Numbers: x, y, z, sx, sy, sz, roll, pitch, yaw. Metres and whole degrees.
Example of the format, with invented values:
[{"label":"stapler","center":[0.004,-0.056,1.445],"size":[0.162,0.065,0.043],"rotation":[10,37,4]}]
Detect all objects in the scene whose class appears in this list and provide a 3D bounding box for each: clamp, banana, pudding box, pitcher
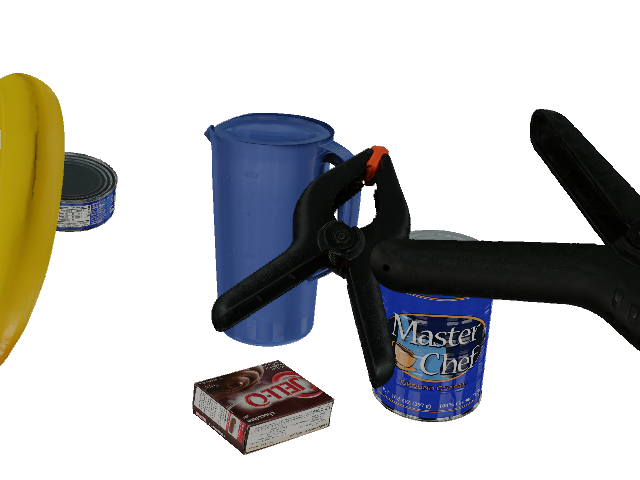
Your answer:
[{"label":"clamp","center":[0.139,0.014,0.493],"size":[0.210,0.036,0.164],"rotation":[33,50,33]},{"label":"banana","center":[-0.174,-0.025,0.619],"size":[0.037,0.198,0.070],"rotation":[14,-33,-32]},{"label":"pudding box","center":[-0.057,0.164,1.061],"size":[0.113,0.039,0.090],"rotation":[-13,29,-40]},{"label":"clamp","center":[0.002,0.008,0.703],"size":[0.120,0.171,0.039],"rotation":[15,-33,-2]},{"label":"pitcher","center":[-0.047,-0.010,1.162],"size":[0.144,0.243,0.149],"rotation":[-4,22,-17]}]

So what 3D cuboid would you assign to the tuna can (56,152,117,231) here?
[{"label":"tuna can","center":[-0.224,-0.043,0.946],"size":[0.086,0.034,0.086],"rotation":[8,32,-5]}]

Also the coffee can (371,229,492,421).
[{"label":"coffee can","center":[0.100,0.075,0.954],"size":[0.103,0.140,0.103],"rotation":[1,28,-1]}]
